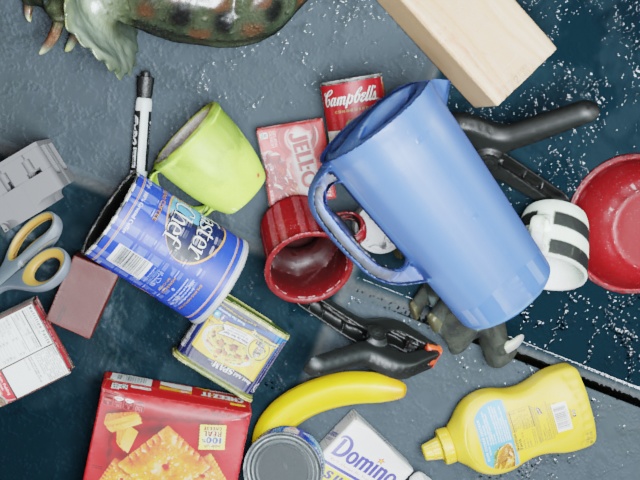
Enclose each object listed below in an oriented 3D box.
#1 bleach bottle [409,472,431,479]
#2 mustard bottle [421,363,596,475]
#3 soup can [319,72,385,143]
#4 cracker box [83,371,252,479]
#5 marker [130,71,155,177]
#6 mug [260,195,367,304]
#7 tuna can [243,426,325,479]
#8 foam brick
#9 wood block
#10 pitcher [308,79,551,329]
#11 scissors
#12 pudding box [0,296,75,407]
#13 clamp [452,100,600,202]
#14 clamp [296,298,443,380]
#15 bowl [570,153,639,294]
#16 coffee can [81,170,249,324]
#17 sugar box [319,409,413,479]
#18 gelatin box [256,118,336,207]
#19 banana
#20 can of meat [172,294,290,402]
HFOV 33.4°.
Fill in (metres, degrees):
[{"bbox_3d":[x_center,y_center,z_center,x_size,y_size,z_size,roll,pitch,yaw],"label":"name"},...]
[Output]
[{"bbox_3d":[0.043,0.374,1.193,0.251,0.103,0.068,-38,137,7],"label":"bleach bottle"},{"bbox_3d":[0.207,0.211,1.200,0.191,0.058,0.096,-17,99,-4],"label":"mustard bottle"},{"bbox_3d":[0.040,-0.122,1.135,0.068,0.068,0.102,-10,99,-5],"label":"soup can"},{"bbox_3d":[-0.175,0.265,1.159,0.164,0.072,0.214,12,96,-7],"label":"cracker box"},{"bbox_3d":[-0.189,-0.119,1.135,0.020,0.020,0.121,5,97,-7],"label":"marker"},{"bbox_3d":[-0.007,0.001,1.124,0.117,0.081,0.093,-23,128,5],"label":"mug"},{"bbox_3d":[-0.038,0.244,1.147,0.086,0.033,0.086,1,95,9],"label":"tuna can"},{"bbox_3d":[-0.250,0.057,1.135,0.053,0.051,0.078,25,94,-8],"label":"foam brick"},{"bbox_3d":[0.137,-0.244,1.119,0.090,0.091,0.206,-44,99,0],"label":"wood block"},{"bbox_3d":[0.112,-0.024,1.060,0.149,0.144,0.242,-29,107,35],"label":"pitcher"},{"bbox_3d":[-0.333,0.059,1.120,0.202,0.016,0.096,-51,55,0],"label":"scissors"},{"bbox_3d":[-0.333,0.125,1.141,0.113,0.039,0.090,-26,98,-4],"label":"pudding box"},{"bbox_3d":[0.187,-0.101,1.134,0.210,0.165,0.036,10,52,-1],"label":"clamp"},{"bbox_3d":[0.048,0.105,1.164,0.171,0.120,0.039,9,135,-27],"label":"clamp"},{"bbox_3d":[0.360,-0.015,1.190,0.162,0.055,0.162,-1,97,-6],"label":"bowl"},{"bbox_3d":[-0.159,0.008,1.103,0.140,0.103,0.103,34,92,-17],"label":"coffee can"},{"bbox_3d":[0.010,0.286,1.195,0.093,0.048,0.176,44,92,-9],"label":"sugar box"},{"bbox_3d":[-0.026,-0.083,1.152,0.073,0.030,0.089,-10,98,-5],"label":"gelatin box"},{"bbox_3d":[-0.003,0.187,1.174,0.198,0.037,0.069,-32,90,10],"label":"banana"},{"bbox_3d":[-0.095,0.112,1.156,0.102,0.057,0.084,33,91,-9],"label":"can of meat"}]
